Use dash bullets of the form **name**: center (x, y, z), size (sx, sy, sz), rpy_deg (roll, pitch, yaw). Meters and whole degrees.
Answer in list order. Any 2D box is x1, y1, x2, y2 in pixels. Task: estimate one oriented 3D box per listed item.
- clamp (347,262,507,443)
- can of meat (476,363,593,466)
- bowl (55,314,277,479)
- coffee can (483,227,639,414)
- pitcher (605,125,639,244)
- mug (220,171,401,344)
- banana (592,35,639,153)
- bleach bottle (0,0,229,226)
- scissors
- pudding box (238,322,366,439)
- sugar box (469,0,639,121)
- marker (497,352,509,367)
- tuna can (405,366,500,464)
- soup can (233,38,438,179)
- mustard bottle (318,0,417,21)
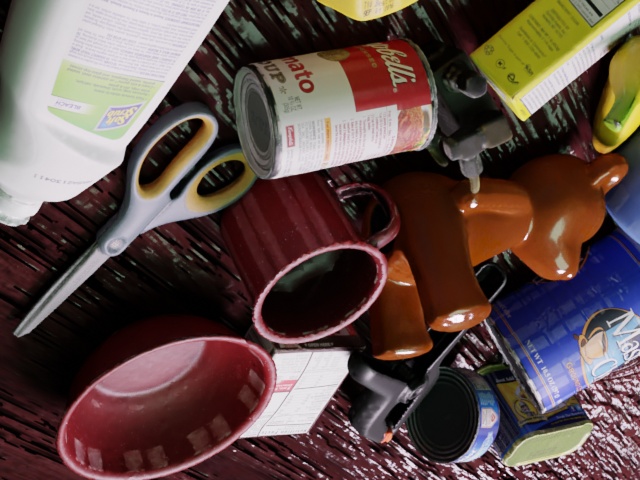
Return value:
- **clamp**: center (0.078, 0.107, 0.897), size (0.164, 0.036, 0.210), rpy_deg (-32, 156, -24)
- **can of meat**: center (0.198, 0.163, 1.017), size (0.101, 0.084, 0.057), rpy_deg (-6, 137, -29)
- **bowl**: center (-0.114, 0.103, 0.760), size (0.162, 0.055, 0.162), rpy_deg (-18, 142, -15)
- **coffee can**: center (0.221, 0.068, 0.905), size (0.140, 0.103, 0.102), rpy_deg (-31, 144, 2)
- **pitcher**: center (0.313, -0.101, 0.760), size (0.149, 0.145, 0.243), rpy_deg (13, 132, -20)
- **mug**: center (-0.005, 0.001, 0.691), size (0.117, 0.081, 0.093), rpy_deg (-31, 144, 1)
- **banana**: center (0.203, -0.098, 0.711), size (0.070, 0.037, 0.197), rpy_deg (-52, 168, 9)
- **bleach bottle**: center (-0.110, -0.104, 0.516), size (0.102, 0.068, 0.251), rpy_deg (10, 130, -40)
- **scissors**: center (-0.110, -0.004, 0.671), size (0.096, 0.016, 0.202), rpy_deg (9, 129, -41)
- **pudding box**: center (-0.029, 0.109, 0.839), size (0.089, 0.039, 0.114), rpy_deg (2, 135, -37)
- **sugar box**: center (0.176, -0.148, 0.645), size (0.176, 0.048, 0.093), rpy_deg (-42, 170, 11)
- **marker**: center (0.221, 0.098, 1.010), size (0.121, 0.020, 0.020), rpy_deg (-13, 140, -22)
- **tuna can**: center (0.118, 0.156, 0.953), size (0.033, 0.086, 0.086), rpy_deg (8, 129, -43)
- **soup can**: center (0.008, -0.077, 0.621), size (0.102, 0.068, 0.068), rpy_deg (-13, 140, -21)
- **mustard bottle**: center (0.035, -0.202, 0.490), size (0.096, 0.058, 0.192), rpy_deg (-41, 150, -29)
